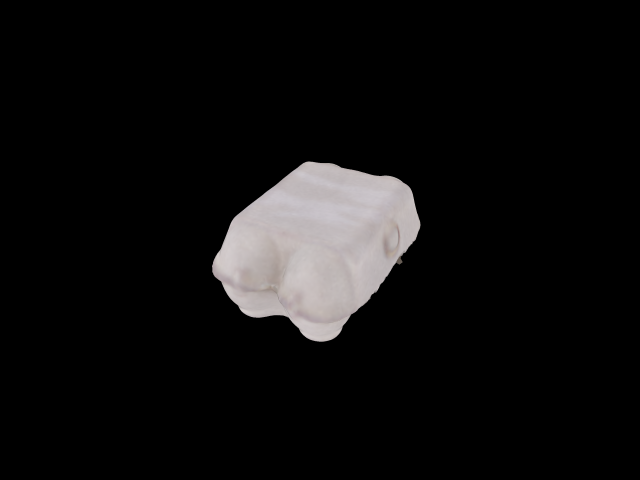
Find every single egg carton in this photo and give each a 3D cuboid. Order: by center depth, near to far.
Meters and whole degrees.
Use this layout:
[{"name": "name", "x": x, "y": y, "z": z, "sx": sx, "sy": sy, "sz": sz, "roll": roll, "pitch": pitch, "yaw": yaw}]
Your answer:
[{"name": "egg carton", "x": 0.004, "y": 0.001, "z": 0.400, "sx": 0.107, "sy": 0.069, "sz": 0.150, "roll": 16, "pitch": 37, "yaw": 23}]
